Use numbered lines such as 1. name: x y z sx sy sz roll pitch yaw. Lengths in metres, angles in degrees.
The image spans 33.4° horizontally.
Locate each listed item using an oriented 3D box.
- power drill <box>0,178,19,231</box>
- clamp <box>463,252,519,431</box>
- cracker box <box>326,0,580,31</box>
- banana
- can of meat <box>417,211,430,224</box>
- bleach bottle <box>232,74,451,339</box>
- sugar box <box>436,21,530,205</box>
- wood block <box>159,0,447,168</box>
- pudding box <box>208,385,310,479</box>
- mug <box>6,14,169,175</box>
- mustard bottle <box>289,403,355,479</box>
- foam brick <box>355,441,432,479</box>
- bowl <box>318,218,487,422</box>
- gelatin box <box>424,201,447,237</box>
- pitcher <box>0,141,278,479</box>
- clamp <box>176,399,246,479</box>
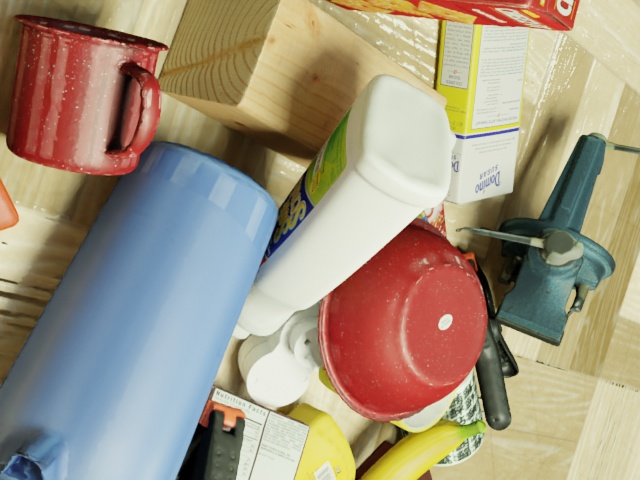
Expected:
1. power drill: -0.261 0.008 0.581 0.187 0.057 0.184 -40 129 -32
2. clamp: 0.160 0.098 1.047 0.120 0.039 0.171 -78 146 -62
3. cracker box: 0.097 -0.244 0.766 0.071 0.214 0.164 10 96 -48
4. banana: 0.058 0.217 0.939 0.197 0.070 0.037 -40 90 -15
5. can of meat: 0.058 0.029 0.895 0.102 0.057 0.084 -25 103 0
6. bleach bottle: -0.005 0.001 0.750 0.068 0.251 0.102 26 44 -17
7. sugar box: 0.147 -0.127 0.989 0.093 0.048 0.176 -12 115 -45
8. wood block: -0.006 -0.108 0.794 0.205 0.091 0.090 24 85 -49
9. pudding box: -0.067 0.179 0.820 0.090 0.039 0.113 26 65 -18
10. mug: -0.137 -0.084 0.645 0.093 0.117 0.081 -3 110 -50
11. mustard bottle: -0.052 0.229 0.880 0.191 0.058 0.096 -42 133 -31
12. foam brick: 0.063 0.241 1.013 0.078 0.051 0.053 -41 129 -31
13. bowl: 0.077 0.062 0.813 0.161 0.055 0.162 -2 94 -39
14. gelatin box: 0.076 -0.013 0.959 0.089 0.030 0.073 -31 123 -37
15. pitcher: -0.121 0.065 0.713 0.144 0.149 0.242 33 75 -32
16. clamp: -0.111 0.208 0.736 0.036 0.165 0.210 23 84 -30
